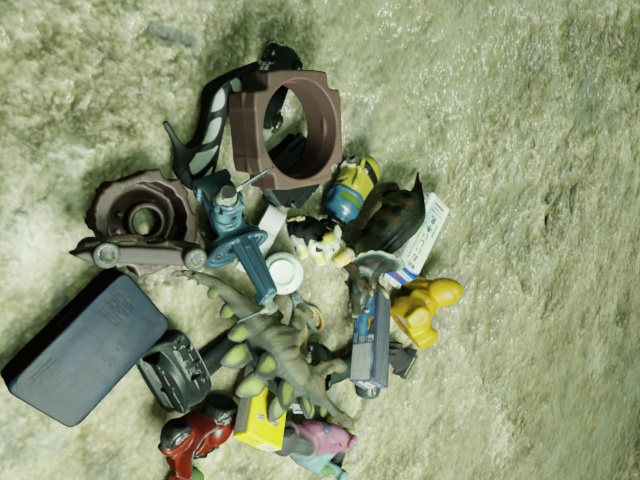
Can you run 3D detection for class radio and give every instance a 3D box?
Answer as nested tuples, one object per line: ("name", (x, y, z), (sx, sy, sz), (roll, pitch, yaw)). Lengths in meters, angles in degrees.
("radio", (-0.362, 0.168, 0.850), (0.229, 0.073, 0.131), (-49, 122, -21))

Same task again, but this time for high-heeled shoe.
("high-heeled shoe", (-0.168, -0.200, 0.954), (0.249, 0.086, 0.145), (-43, 123, -22))

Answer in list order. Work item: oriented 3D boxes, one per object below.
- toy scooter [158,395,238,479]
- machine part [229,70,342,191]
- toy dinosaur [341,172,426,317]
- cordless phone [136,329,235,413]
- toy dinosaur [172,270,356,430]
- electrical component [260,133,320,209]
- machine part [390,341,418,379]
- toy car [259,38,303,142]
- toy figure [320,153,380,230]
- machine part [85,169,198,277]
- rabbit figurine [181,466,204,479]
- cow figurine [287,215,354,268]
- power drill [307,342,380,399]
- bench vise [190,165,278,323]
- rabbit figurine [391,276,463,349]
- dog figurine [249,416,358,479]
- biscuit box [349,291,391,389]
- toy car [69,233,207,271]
("toy scooter", (-0.222, 0.364, 0.965), (0.184, 0.075, 0.135), (-7, 113, -60))
("machine part", (-0.058, -0.195, 0.950), (0.201, 0.087, 0.200), (-16, 110, -43))
("toy dinosaur", (0.154, -0.029, 1.151), (0.405, 0.192, 0.131), (-50, 124, -21))
("cordless phone", (-0.226, 0.205, 0.967), (0.184, 0.089, 0.146), (-40, 118, -40))
("toy dinosaur", (-0.084, 0.203, 0.994), (0.471, 0.105, 0.198), (51, 36, -13))
("electrical component", (-0.060, -0.128, 1.058), (0.134, 0.058, 0.114), (-49, 119, -23))
("machine part", (0.197, 0.288, 1.311), (0.084, 0.039, 0.138), (-55, 139, -10))
("toy car", (-0.093, -0.284, 1.016), (0.073, 0.056, 0.201), (24, 79, -31))
("toy figure", (0.064, -0.102, 1.144), (0.089, 0.082, 0.180), (41, 66, -45))
("machine part", (-0.292, -0.030, 0.890), (0.179, 0.056, 0.179), (-6, 99, -38))
("rabbit figurine", (-0.248, 0.504, 0.972), (0.159, 0.121, 0.170), (-8, 82, -30))
("cow figurine", (0.000, -0.004, 1.049), (0.068, 0.168, 0.098), (-38, 118, -23))
("power drill", (0.071, 0.247, 1.198), (0.207, 0.086, 0.231), (-4, 98, -44))
("bench vise", (-0.129, 0.009, 0.891), (0.129, 0.223, 0.240), (-22, 77, -31))
("rabbit figurine", (0.255, 0.150, 1.273), (0.173, 0.162, 0.121), (-36, 116, -5))
("dog figurine", (-0.039, 0.409, 1.116), (0.219, 0.191, 0.108), (21, 85, -3))
("biscuit box", (0.107, 0.203, 1.117), (0.062, 0.059, 0.203), (42, 45, -41))
("toy car", (-0.271, 0.017, 0.821), (0.202, 0.089, 0.053), (6, 94, -39))
